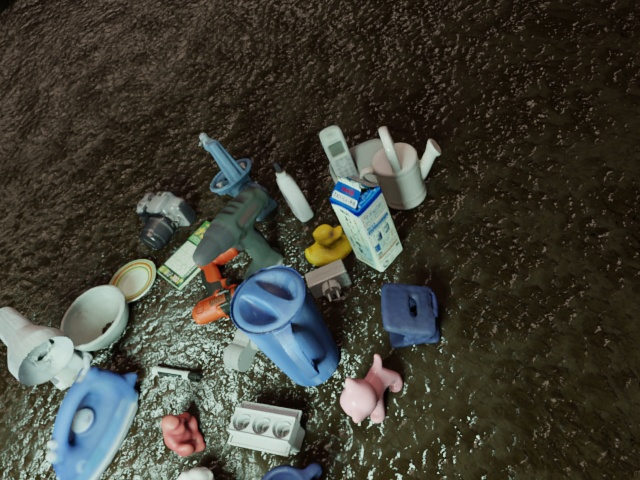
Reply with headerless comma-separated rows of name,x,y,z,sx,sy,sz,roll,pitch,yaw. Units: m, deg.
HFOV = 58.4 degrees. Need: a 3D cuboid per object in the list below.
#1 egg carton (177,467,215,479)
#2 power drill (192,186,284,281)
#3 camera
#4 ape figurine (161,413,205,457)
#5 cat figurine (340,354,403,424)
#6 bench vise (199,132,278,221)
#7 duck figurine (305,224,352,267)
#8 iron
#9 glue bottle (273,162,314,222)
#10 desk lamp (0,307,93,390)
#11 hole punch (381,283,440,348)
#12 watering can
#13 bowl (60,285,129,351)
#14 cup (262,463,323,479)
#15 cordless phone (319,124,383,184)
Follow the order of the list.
egg carton,-0.223,0.465,0.966,0.107,0.070,0.150,24,65,37
power drill,-0.162,0.010,1.219,0.075,0.209,0.230,7,56,29
camera,-0.414,-0.054,1.458,0.142,0.101,0.137,8,56,29
ape figurine,-0.261,0.354,1.059,0.076,0.092,0.078,-3,52,22
cat figurine,0.079,0.255,0.972,0.067,0.118,0.128,15,60,33
bench vise,-0.193,-0.161,1.367,0.206,0.220,0.122,14,60,33
duck figurine,0.011,0.004,1.231,0.104,0.086,0.077,-23,47,5
iron,-0.461,0.359,1.110,0.118,0.142,0.258,-2,52,23
glue bottle,-0.070,-0.117,1.308,0.037,0.174,0.078,-38,47,-8
desk lamp,-0.594,0.235,1.221,0.202,0.214,0.118,26,66,37
hole punch,0.167,0.131,1.054,0.101,0.091,0.108,-11,49,15
watering can,0.169,-0.166,1.228,0.173,0.195,0.100,-32,47,-4
bowl,-0.502,0.190,1.314,0.167,0.075,0.167,-12,49,15
cup,-0.034,0.408,0.912,0.118,0.095,0.091,-39,48,-10
cordless phone,0.083,-0.196,1.297,0.147,0.185,0.094,-28,47,1
